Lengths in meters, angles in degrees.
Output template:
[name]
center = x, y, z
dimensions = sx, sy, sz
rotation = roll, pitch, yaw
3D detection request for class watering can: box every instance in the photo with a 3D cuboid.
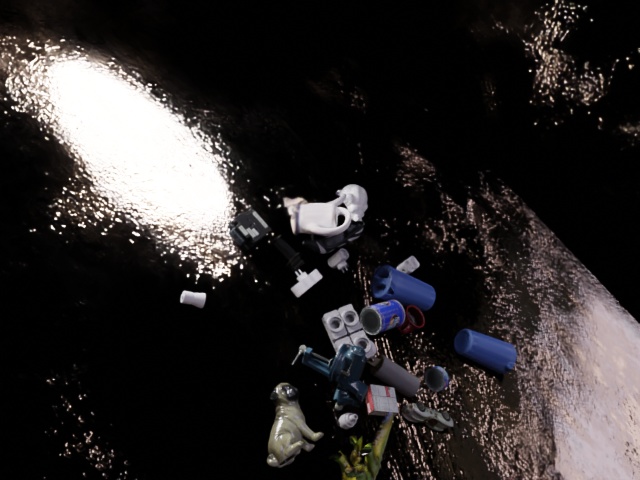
[watering can]
center = 0.006, -0.098, 1.952
dimensions = 0.224, 0.102, 0.354
rotation = 0, 26, 4

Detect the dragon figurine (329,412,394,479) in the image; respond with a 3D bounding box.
[dragon figurine]
center = 0.148, 0.700, 1.483
dimensions = 0.414, 0.121, 0.243
rotation = -21, 90, -47

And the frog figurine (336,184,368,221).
[frog figurine]
center = 0.148, -0.153, 2.165
dimensions = 0.135, 0.121, 0.163
rotation = 39, 24, -41
